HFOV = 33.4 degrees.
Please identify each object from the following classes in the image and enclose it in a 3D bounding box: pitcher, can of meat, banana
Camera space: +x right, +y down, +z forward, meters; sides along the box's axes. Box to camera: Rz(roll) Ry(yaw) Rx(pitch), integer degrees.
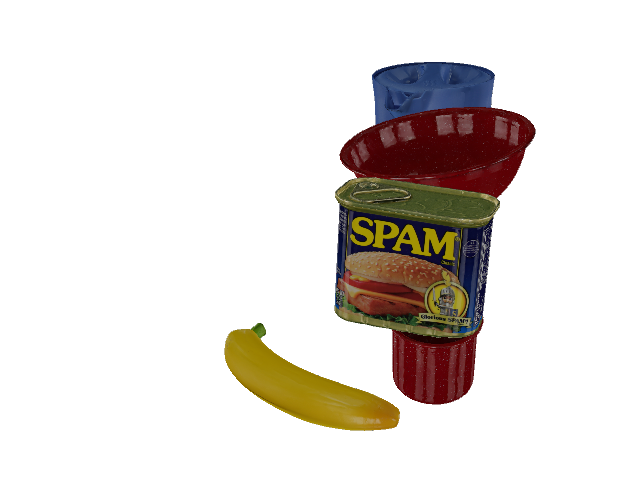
[{"bbox_3d":[0.133,-0.078,1.210,0.149,0.243,0.145,-5,22,-8],"label":"pitcher"},{"bbox_3d":[0.059,0.011,0.689,0.102,0.084,0.057,10,22,18],"label":"can of meat"},{"bbox_3d":[-0.023,0.108,0.856,0.069,0.037,0.198,-23,32,-30],"label":"banana"}]

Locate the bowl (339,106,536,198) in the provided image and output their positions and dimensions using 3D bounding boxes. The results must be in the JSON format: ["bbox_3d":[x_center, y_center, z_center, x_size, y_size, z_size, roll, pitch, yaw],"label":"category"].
[{"bbox_3d":[0.100,-0.060,0.890,0.162,0.055,0.162,-10,24,4],"label":"bowl"}]

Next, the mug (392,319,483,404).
[{"bbox_3d":[0.120,0.102,1.064,0.093,0.081,0.117,24,42,34],"label":"mug"}]
